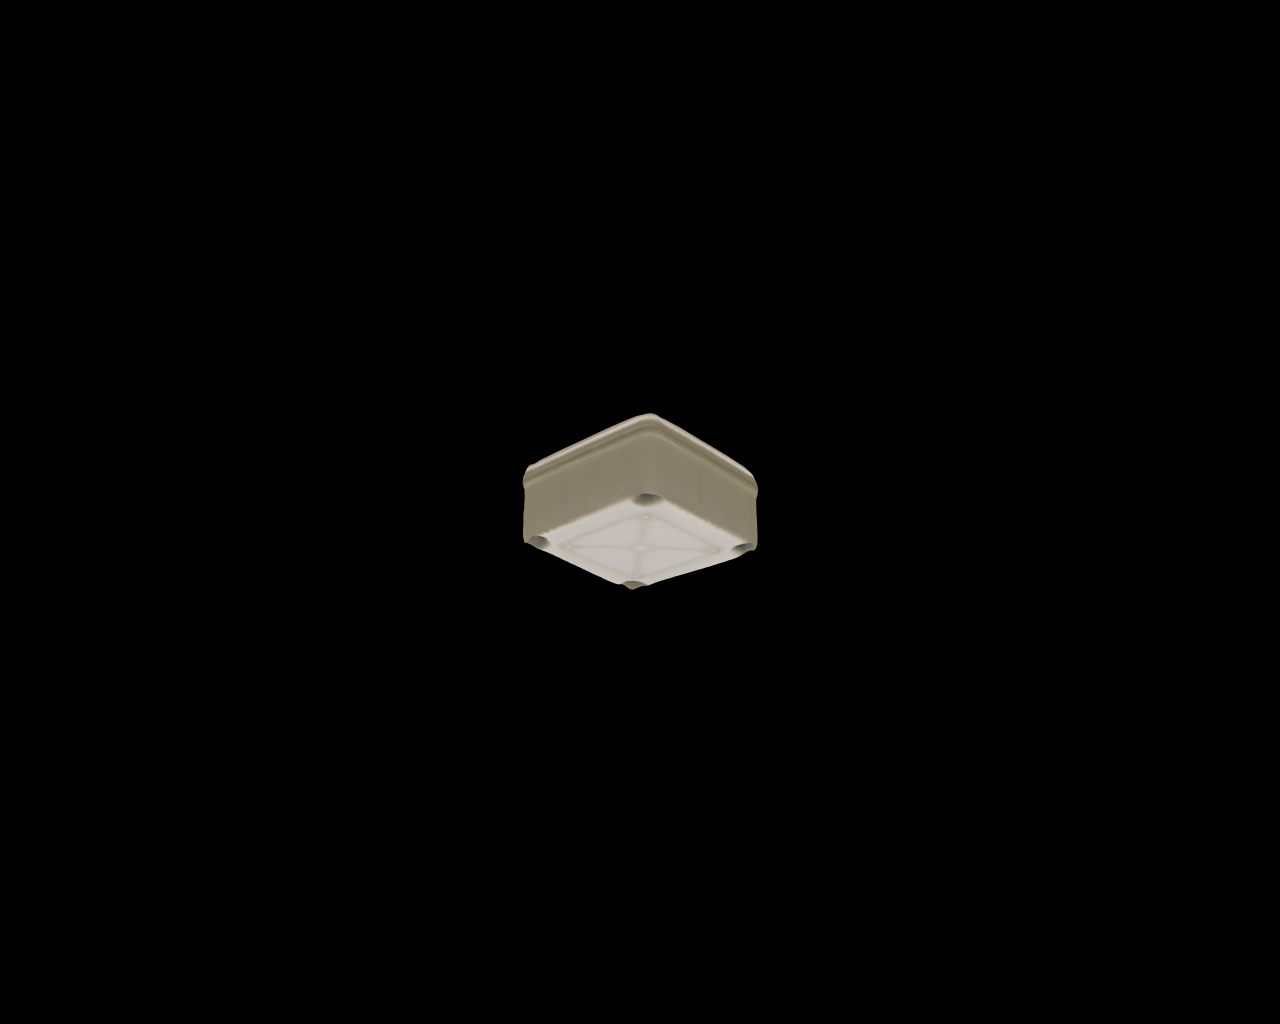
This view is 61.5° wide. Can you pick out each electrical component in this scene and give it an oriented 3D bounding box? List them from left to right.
[{"bbox_3d":[0.001,-0.003,0.650,0.108,0.056,0.108,-21,-33,36],"label":"electrical component"}]
